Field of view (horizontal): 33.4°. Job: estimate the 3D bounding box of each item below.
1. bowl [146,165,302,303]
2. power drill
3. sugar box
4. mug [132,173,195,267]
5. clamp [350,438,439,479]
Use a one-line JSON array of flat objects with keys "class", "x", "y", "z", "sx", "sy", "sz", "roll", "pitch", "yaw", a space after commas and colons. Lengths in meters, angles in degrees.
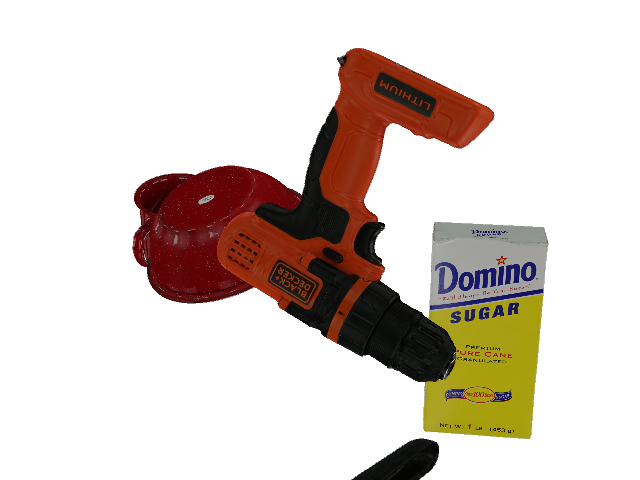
[{"class": "bowl", "x": -0.091, "y": -0.018, "z": 0.951, "sx": 0.162, "sy": 0.055, "sz": 0.162, "roll": -16, "pitch": 36, "yaw": 12}, {"class": "power drill", "x": 0.040, "y": -0.019, "z": 0.713, "sx": 0.184, "sy": 0.188, "sz": 0.057, "roll": 30, "pitch": 11, "yaw": 14}, {"class": "sugar box", "x": 0.135, "y": 0.075, "z": 0.885, "sx": 0.093, "sy": 0.176, "sz": 0.048, "roll": 2, "pitch": 21, "yaw": 7}, {"class": "mug", "x": -0.165, "y": -0.011, "z": 1.186, "sx": 0.093, "sy": 0.081, "sz": 0.117, "roll": 20, "pitch": 39, "yaw": 24}, {"class": "clamp", "x": -0.009, "y": 0.184, "z": 0.646, "sx": 0.210, "sy": 0.036, "sz": 0.164, "roll": -5, "pitch": 28, "yaw": 4}]
